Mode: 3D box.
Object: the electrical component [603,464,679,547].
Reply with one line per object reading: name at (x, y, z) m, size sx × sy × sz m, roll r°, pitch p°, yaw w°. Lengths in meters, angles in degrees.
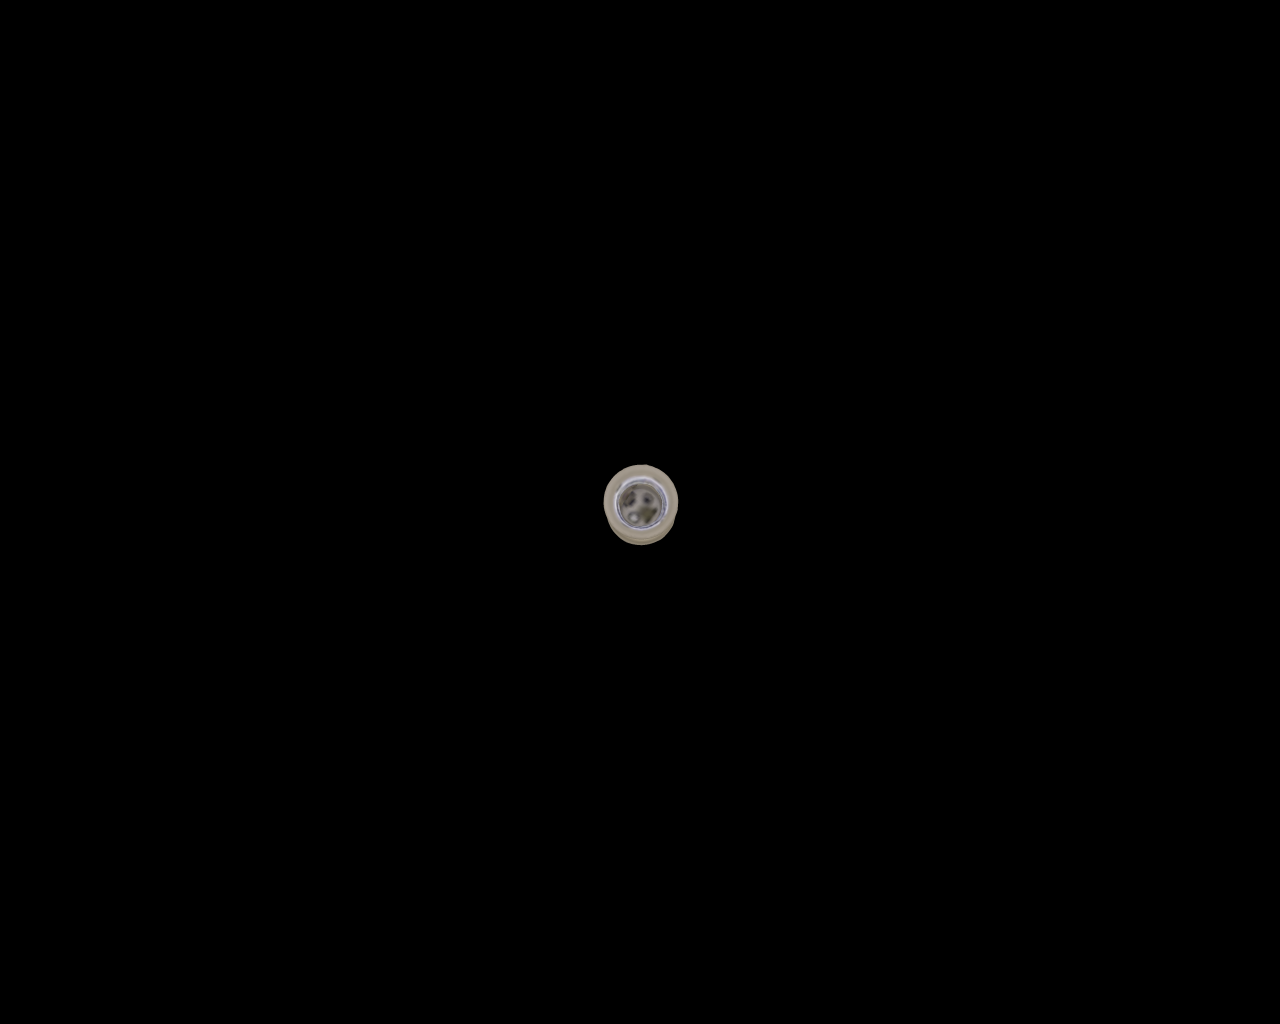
electrical component at (0.001, -0.003, 0.650) m, size 0.045 × 0.045 × 0.055 m, roll 0°, pitch -8°, yaw 0°
